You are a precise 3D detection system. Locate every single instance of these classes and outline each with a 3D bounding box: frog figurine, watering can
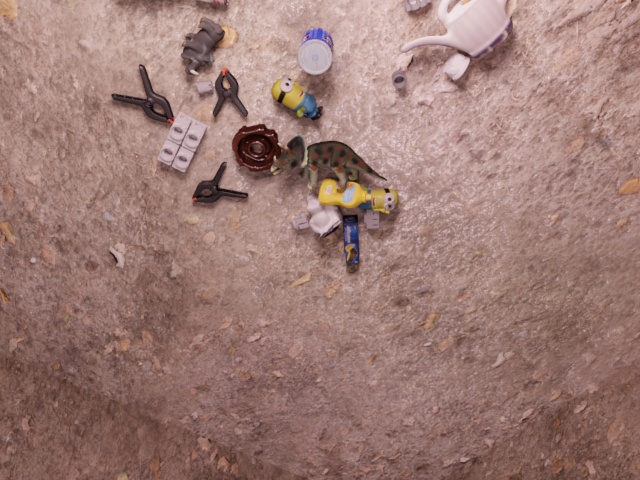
[{"bbox_3d":[0.006,-0.098,1.953,0.160,0.124,0.135,53,128,11],"label":"frog figurine"},{"bbox_3d":[0.424,-0.625,1.525,0.345,0.106,0.222,-43,113,13],"label":"watering can"}]
